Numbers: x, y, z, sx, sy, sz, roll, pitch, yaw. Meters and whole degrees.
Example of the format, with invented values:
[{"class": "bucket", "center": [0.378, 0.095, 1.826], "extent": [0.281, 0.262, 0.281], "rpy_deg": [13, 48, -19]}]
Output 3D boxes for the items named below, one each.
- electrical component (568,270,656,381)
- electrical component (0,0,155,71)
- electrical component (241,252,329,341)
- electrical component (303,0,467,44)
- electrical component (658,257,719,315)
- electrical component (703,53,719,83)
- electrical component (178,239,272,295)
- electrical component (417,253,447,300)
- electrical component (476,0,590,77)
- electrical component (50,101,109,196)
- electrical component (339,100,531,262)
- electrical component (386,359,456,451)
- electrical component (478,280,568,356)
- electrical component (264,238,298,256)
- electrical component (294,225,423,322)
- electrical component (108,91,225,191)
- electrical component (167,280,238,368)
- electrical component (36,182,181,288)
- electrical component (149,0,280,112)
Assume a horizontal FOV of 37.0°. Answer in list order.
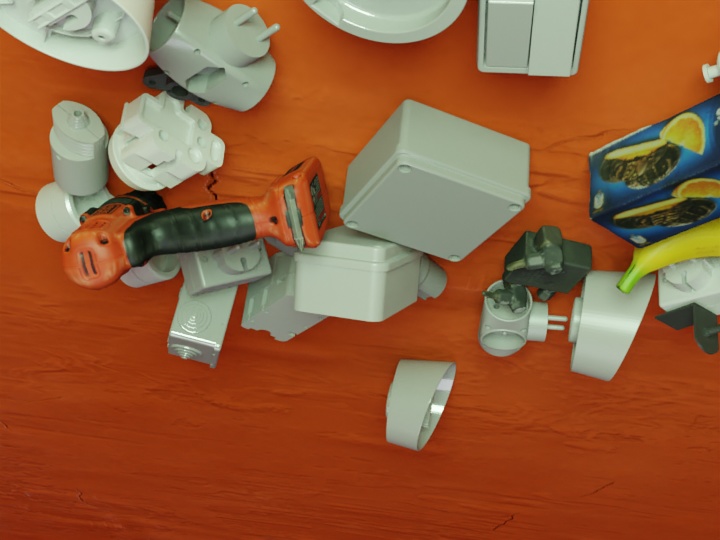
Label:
[{"class": "electrical component", "center": [0.216, 0.047, 0.936], "extent": [0.064, 0.099, 0.099], "rpy_deg": [9, 152, 10]}, {"class": "electrical component", "center": [-0.156, -0.148, 0.570], "extent": [0.099, 0.064, 0.099], "rpy_deg": [5, 151, 3]}, {"class": "electrical component", "center": [-0.064, 0.020, 0.988], "extent": [0.050, 0.055, 0.089], "rpy_deg": [23, 148, -27]}, {"class": "electrical component", "center": [0.016, -0.184, 0.585], "extent": [0.108, 0.060, 0.108], "rpy_deg": [15, 147, 10]}, {"class": "electrical component", "center": [0.276, 0.002, 0.889], "extent": [0.066, 0.047, 0.077], "rpy_deg": [-18, 143, 38]}, {"class": "electrical component", "center": [0.251, -0.131, 0.659], "extent": [0.078, 0.040, 0.040], "rpy_deg": [-13, 145, 33]}, {"class": "electrical component", "center": [-0.108, -0.014, 0.907], "extent": [0.066, 0.047, 0.077], "rpy_deg": [-13, 175, -31]}, {"class": "electrical component", "center": [0.050, 0.003, 0.950], "extent": [0.040, 0.040, 0.046], "rpy_deg": [-14, 151, 33]}, {"class": "electrical component", "center": [0.100, -0.159, 0.619], "extent": [0.062, 0.061, 0.096], "rpy_deg": [3, 151, 7]}, {"class": "electrical component", "center": [-0.214, -0.096, 0.822], "extent": [0.043, 0.043, 0.081], "rpy_deg": [11, 151, -7]}, {"class": "electrical component", "center": [0.056, -0.064, 0.807], "extent": [0.109, 0.056, 0.109], "rpy_deg": [17, 150, -19]}, {"class": "electrical component", "center": [0.063, 0.142, 1.143], "extent": [0.064, 0.099, 0.099], "rpy_deg": [9, 152, 10]}, {"class": "electrical component", "center": [0.152, 0.047, 1.001], "extent": [0.079, 0.044, 0.077], "rpy_deg": [4, 151, 3]}, {"class": "electrical component", "center": [-0.051, -0.031, 0.904], "extent": [0.043, 0.043, 0.062], "rpy_deg": [-15, 146, 34]}, {"class": "electrical component", "center": [0.000, 0.000, 0.874], "extent": [0.078, 0.057, 0.113], "rpy_deg": [8, -169, 19]}, {"class": "electrical component", "center": [-0.150, -0.093, 0.800], "extent": [0.057, 0.058, 0.078], "rpy_deg": [-23, 141, 38]}, {"class": "electrical component", "center": [-0.143, 0.035, 0.986], "extent": [0.048, 0.099, 0.099], "rpy_deg": [15, 162, -6]}, {"class": "electrical component", "center": [-0.228, -0.029, 0.937], "extent": [0.074, 0.052, 0.138], "rpy_deg": [-13, 145, 32]}, {"class": "electrical component", "center": [-0.086, -0.147, 0.700], "extent": [0.079, 0.043, 0.077], "rpy_deg": [-21, 141, 41]}]
